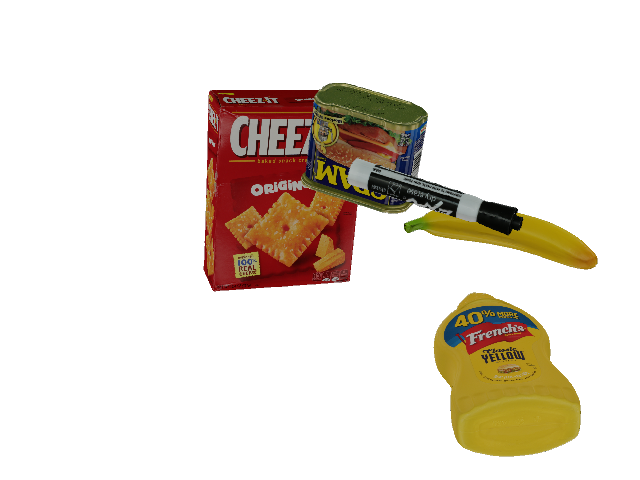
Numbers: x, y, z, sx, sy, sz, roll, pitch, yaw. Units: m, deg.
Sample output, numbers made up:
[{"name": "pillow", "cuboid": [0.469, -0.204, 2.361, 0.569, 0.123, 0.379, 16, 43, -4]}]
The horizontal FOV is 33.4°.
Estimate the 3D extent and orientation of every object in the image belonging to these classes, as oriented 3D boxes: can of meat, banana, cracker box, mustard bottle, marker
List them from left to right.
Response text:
[{"name": "cracker box", "cuboid": [-0.042, -0.055, 1.180, 0.164, 0.214, 0.072, -2, 24, -16]}, {"name": "can of meat", "cuboid": [0.039, -0.081, 0.923, 0.102, 0.084, 0.057, 19, 33, 19]}, {"name": "marker", "cuboid": [0.076, -0.029, 0.714, 0.121, 0.020, 0.020, 19, 6, 18]}, {"name": "mustard bottle", "cuboid": [0.145, 0.098, 0.883, 0.096, 0.058, 0.191, -7, 27, 0]}, {"name": "banana", "cuboid": [0.189, -0.005, 1.103, 0.198, 0.037, 0.069, 10, 36, 19]}]
